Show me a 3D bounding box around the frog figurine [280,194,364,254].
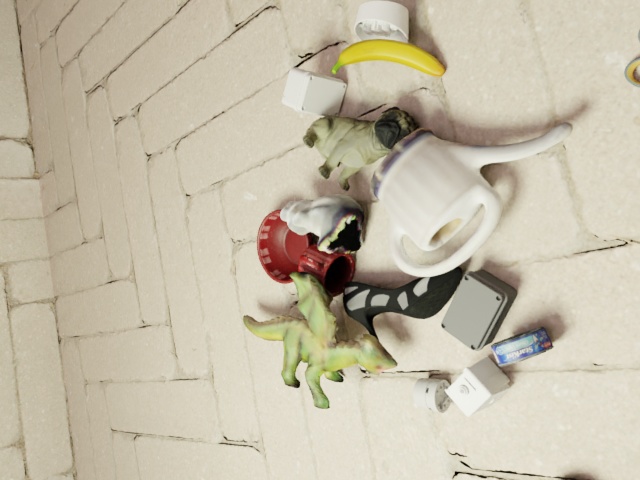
[{"bbox_3d":[0.003,-0.051,1.009,0.138,0.120,0.162,-18,44,-36],"label":"frog figurine"}]

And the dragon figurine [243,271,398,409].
[{"bbox_3d":[-0.026,0.170,1.029,0.414,0.238,0.123,27,30,35],"label":"dragon figurine"}]

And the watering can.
[{"bbox_3d":[0.215,-0.100,0.840,0.104,0.342,0.228,4,41,-50],"label":"watering can"}]
